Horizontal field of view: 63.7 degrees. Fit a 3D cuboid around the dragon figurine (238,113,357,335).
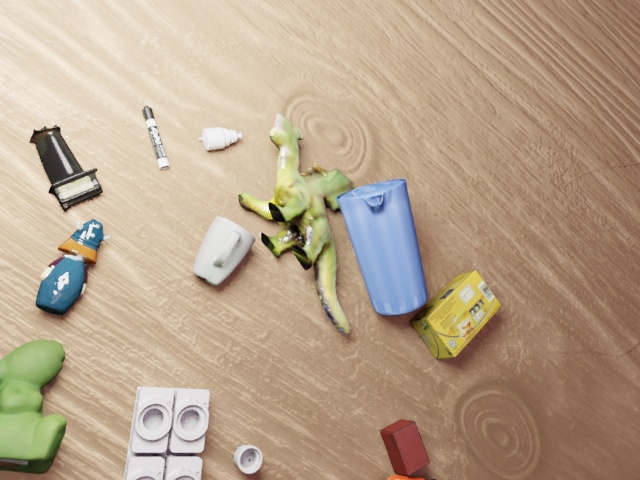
[{"bbox_3d":[0.003,-0.050,0.984,0.247,0.121,0.408,-39,100,-36],"label":"dragon figurine"}]
